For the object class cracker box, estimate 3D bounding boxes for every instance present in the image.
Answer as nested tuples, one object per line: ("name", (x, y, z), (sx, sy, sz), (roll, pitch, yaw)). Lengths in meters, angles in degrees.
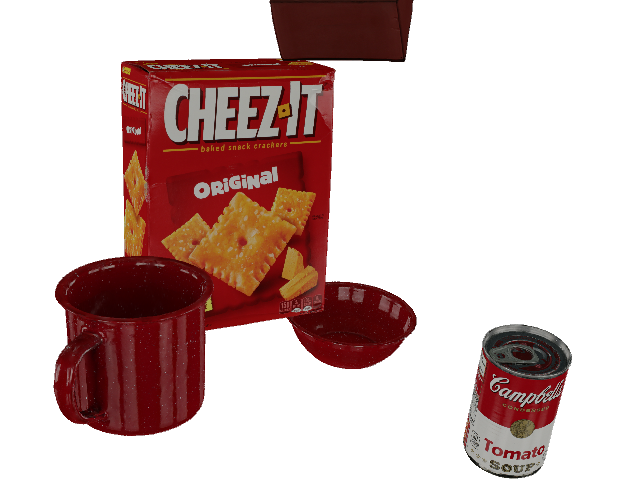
("cracker box", (-0.075, -0.037, 0.872), (0.163, 0.214, 0.072), (-6, 18, -29))

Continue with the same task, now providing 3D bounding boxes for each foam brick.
("foam brick", (0.014, -0.143, 0.638), (0.078, 0.053, 0.051), (2, -32, 13))

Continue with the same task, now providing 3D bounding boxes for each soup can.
("soup can", (0.152, 0.126, 0.837), (0.068, 0.102, 0.068), (5, 29, -3))

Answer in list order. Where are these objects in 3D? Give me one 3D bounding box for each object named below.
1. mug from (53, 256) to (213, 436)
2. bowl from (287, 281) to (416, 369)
("mug", (-0.116, 0.068, 0.637), (0.093, 0.081, 0.117), (11, 24, 22))
("bowl", (0.034, 0.110, 1.299), (0.162, 0.055, 0.162), (4, 24, -2))
